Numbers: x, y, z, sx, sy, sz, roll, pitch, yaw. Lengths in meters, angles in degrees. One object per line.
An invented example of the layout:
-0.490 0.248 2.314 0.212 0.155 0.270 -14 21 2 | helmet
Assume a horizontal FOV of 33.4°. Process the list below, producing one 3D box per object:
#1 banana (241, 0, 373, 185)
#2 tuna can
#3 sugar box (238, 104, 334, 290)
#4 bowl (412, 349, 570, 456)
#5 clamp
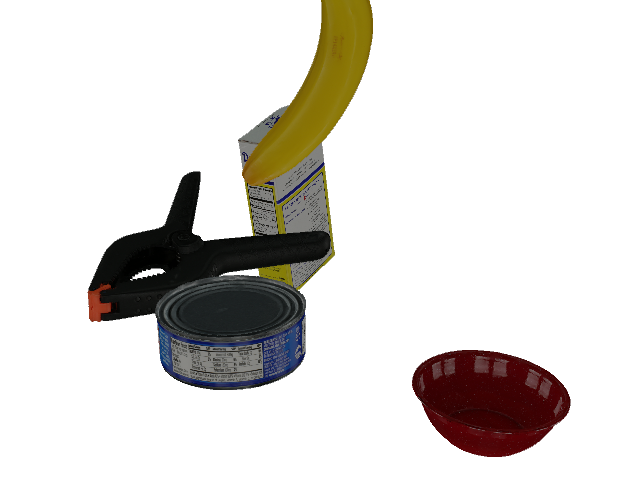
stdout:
-0.004 -0.119 0.774 0.069 0.198 0.037 8 38 -14 | banana
-0.050 0.052 0.611 0.086 0.034 0.086 -1 21 0 | tuna can
-0.033 -0.041 1.091 0.048 0.176 0.093 10 34 30 | sugar box
0.173 0.175 1.103 0.162 0.055 0.162 3 24 -2 | bowl
-0.118 0.006 0.894 0.165 0.036 0.209 30 41 35 | clamp
